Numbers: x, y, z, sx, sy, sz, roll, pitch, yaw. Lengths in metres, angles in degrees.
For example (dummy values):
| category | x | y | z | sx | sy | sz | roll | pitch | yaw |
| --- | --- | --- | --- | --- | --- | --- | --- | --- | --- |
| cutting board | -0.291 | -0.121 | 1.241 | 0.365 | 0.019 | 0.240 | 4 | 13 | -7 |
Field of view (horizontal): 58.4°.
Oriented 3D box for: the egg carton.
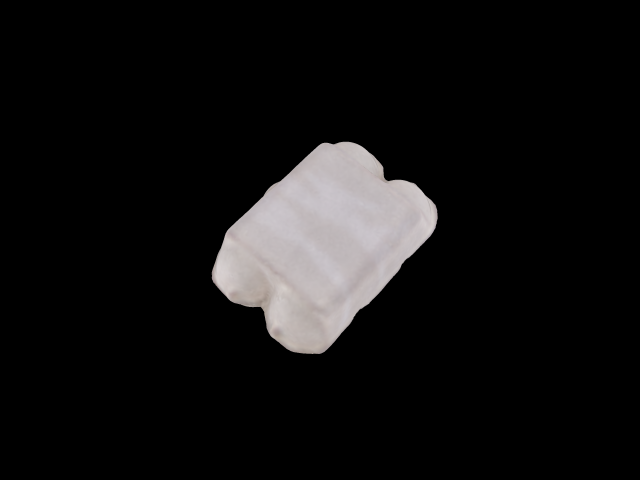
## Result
| category | x | y | z | sx | sy | sz | roll | pitch | yaw |
| --- | --- | --- | --- | --- | --- | --- | --- | --- | --- |
| egg carton | 0.004 | 0.001 | 0.400 | 0.107 | 0.069 | 0.150 | 38 | 70 | 16 |
